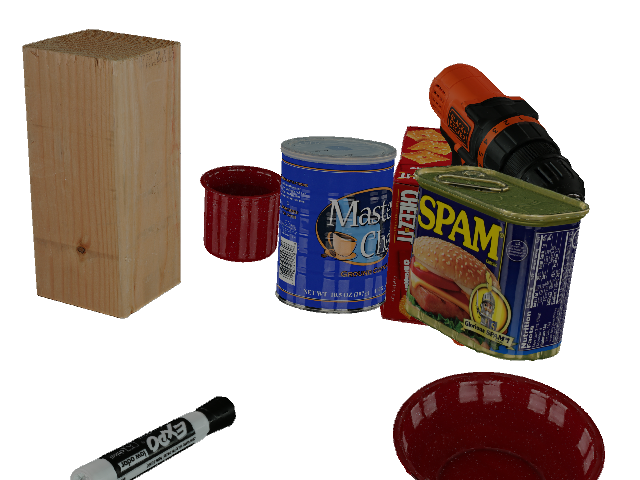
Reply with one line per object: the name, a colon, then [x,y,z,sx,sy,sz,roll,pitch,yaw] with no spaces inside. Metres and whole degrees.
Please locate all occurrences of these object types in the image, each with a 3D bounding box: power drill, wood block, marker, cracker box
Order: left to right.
wood block: [-0.171,-0.056,0.854,0.091,0.206,0.090,13,24,22]
marker: [-0.086,0.111,0.580,0.020,0.020,0.120,0,12,33]
cracker box: [0.115,-0.023,1.222,0.072,0.164,0.213,6,23,8]
power drill: [0.125,-0.015,0.792,0.057,0.188,0.184,-5,36,-18]

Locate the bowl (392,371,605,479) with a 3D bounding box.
bowl: [0.137,0.173,0.835,0.162,0.055,0.162,0,32,0]

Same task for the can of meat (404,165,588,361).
can of meat: [0.093,0.011,0.592,0.057,0.084,0.102,-7,21,-33]

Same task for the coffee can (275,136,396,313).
coffee can: [0.013,-0.016,0.961,0.103,0.140,0.103,3,15,-1]

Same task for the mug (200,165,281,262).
mug: [-0.084,-0.033,1.179,0.093,0.081,0.117,8,25,7]
